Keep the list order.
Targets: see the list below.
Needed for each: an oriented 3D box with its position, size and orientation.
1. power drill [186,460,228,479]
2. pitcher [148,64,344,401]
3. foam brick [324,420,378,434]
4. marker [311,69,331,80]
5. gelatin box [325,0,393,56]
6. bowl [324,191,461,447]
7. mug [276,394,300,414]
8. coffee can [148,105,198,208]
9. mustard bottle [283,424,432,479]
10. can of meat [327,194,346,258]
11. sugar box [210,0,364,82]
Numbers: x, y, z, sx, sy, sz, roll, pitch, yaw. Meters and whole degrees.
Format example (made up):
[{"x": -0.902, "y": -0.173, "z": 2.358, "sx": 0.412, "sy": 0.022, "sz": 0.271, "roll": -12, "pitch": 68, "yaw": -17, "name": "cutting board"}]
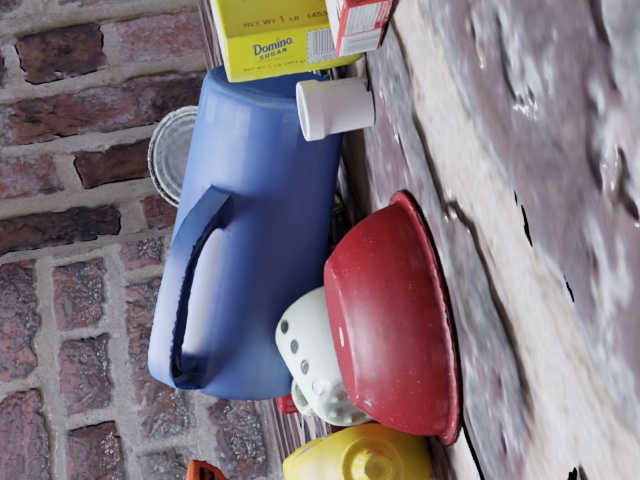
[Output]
[{"x": -0.016, "y": 0.230, "z": 0.843, "sx": 0.184, "sy": 0.187, "sz": 0.057, "roll": -140, "pitch": 61, "yaw": -80, "name": "power drill"}, {"x": -0.057, "y": -0.005, "z": 0.816, "sx": 0.149, "sy": 0.144, "sz": 0.243, "roll": -120, "pitch": 38, "yaw": -62, "name": "pitcher"}, {"x": 0.031, "y": 0.153, "z": 0.888, "sx": 0.053, "sy": 0.051, "sz": 0.078, "roll": -163, "pitch": 62, "yaw": -83, "name": "foam brick"}, {"x": -0.001, "y": -0.132, "z": 0.864, "sx": 0.020, "sy": 0.020, "sz": 0.121, "roll": 97, "pitch": 162, "yaw": -68, "name": "marker"}, {"x": 0.019, "y": -0.156, "z": 0.617, "sx": 0.089, "sy": 0.030, "sz": 0.073, "roll": 104, "pitch": 156, "yaw": -81, "name": "gelatin box"}, {"x": 0.038, "y": 0.053, "z": 0.665, "sx": 0.162, "sy": 0.055, "sz": 0.162, "roll": 169, "pitch": 90, "yaw": -84, "name": "bowl"}, {"x": -0.007, "y": 0.107, "z": 1.002, "sx": 0.093, "sy": 0.081, "sz": 0.117, "roll": -112, "pitch": 14, "yaw": -61, "name": "mug"}, {"x": -0.096, "y": -0.084, "z": 1.092, "sx": 0.140, "sy": 0.103, "sz": 0.103, "roll": -10, "pitch": -90, "yaw": -67, "name": "coffee can"}, {"x": 0.027, "y": 0.159, "z": 0.739, "sx": 0.192, "sy": 0.096, "sz": 0.058, "roll": 111, "pitch": 151, "yaw": -77, "name": "mustard bottle"}, {"x": -0.006, "y": 0.001, "z": 0.954, "sx": 0.102, "sy": 0.057, "sz": 0.084, "roll": -119, "pitch": 22, "yaw": -71, "name": "can of meat"}, {"x": -0.034, "y": -0.189, "z": 0.744, "sx": 0.048, "sy": 0.093, "sz": 0.176, "roll": 90, "pitch": 167, "yaw": -53, "name": "sugar box"}]
